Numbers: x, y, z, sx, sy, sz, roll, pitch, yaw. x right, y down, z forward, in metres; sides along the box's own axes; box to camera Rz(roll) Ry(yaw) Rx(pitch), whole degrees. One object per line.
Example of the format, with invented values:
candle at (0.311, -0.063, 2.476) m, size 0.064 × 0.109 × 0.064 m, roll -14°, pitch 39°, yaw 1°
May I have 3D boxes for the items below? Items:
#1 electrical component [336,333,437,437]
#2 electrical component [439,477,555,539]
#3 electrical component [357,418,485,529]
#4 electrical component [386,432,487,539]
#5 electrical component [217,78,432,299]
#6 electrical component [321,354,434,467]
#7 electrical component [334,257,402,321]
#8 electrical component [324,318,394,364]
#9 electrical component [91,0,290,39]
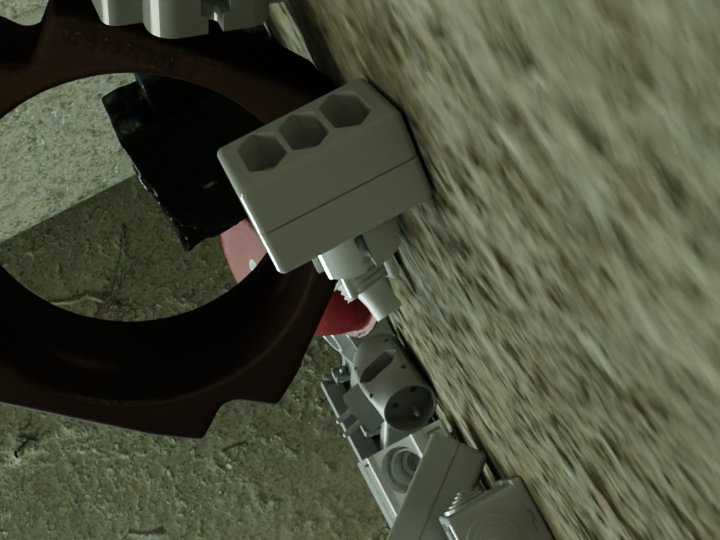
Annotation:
electrical component at (0.014, 0.099, 0.843) m, size 0.043 × 0.079 × 0.077 m, roll 44°, pitch -174°, yaw -32°
electrical component at (0.086, 0.169, 0.617) m, size 0.099 × 0.048 × 0.099 m, roll 62°, pitch 175°, yaw 11°
electrical component at (0.063, 0.180, 0.809) m, size 0.121 × 0.079 × 0.063 m, roll 62°, pitch -155°, yaw 9°
electrical component at (0.066, 0.160, 0.695) m, size 0.076 × 0.083 × 0.047 m, roll 22°, pitch 165°, yaw 11°
electrical component at (-0.007, -0.023, 0.421) m, size 0.076 × 0.066 × 0.047 m, roll 65°, pitch 175°, yaw -31°
electrical component at (0.021, 0.119, 0.961) m, size 0.121 × 0.079 × 0.063 m, roll -124°, pitch 29°, yaw -54°
electrical component at (0.000, 0.000, 0.627) m, size 0.062 × 0.048 × 0.048 m, roll 55°, pitch 175°, yaw 2°
electrical component at (-0.005, 0.035, 0.926) m, size 0.099 × 0.064 × 0.099 m, roll 48°, pitch 167°, yaw 15°
electrical component at (-0.062, -0.128, 0.403) m, size 0.057 × 0.078 × 0.058 m, roll 98°, pitch 151°, yaw -45°
